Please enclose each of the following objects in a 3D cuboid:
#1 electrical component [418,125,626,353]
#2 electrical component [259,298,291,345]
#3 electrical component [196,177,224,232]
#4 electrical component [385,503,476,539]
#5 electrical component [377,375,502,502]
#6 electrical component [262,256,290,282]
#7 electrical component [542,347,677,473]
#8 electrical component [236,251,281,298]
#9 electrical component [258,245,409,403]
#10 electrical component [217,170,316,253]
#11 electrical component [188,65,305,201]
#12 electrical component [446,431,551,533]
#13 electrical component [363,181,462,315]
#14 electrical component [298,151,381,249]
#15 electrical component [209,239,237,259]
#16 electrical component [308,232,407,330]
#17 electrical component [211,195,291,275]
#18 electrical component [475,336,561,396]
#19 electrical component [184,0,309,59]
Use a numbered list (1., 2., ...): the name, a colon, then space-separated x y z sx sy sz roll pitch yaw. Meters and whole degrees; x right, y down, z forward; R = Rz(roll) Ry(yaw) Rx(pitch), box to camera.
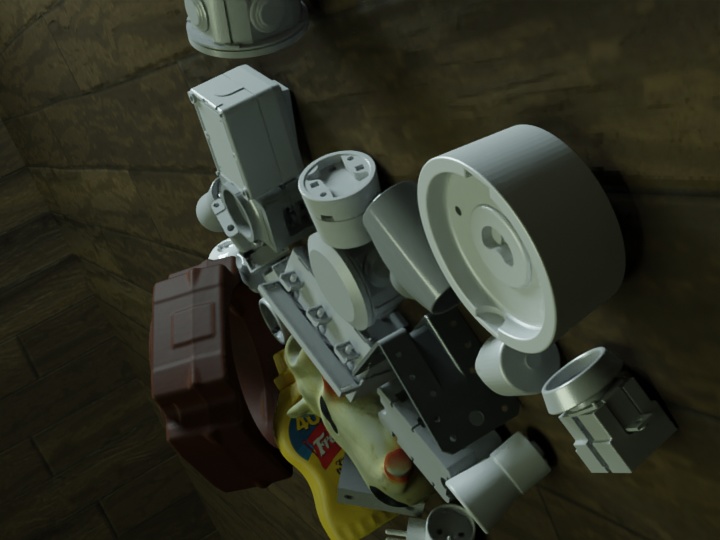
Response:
1. electrical component: 0.084 -0.020 0.534 0.108 0.060 0.108 50 159 28
2. electrical component: -0.064 0.039 1.028 0.055 0.047 0.055 50 159 28
3. electrical component: -0.136 -0.068 1.071 0.044 0.044 0.065 59 157 5
4. electrical component: 0.062 0.243 0.961 0.077 0.079 0.044 87 -169 -53
5. electrical component: 0.062 0.116 0.801 0.089 0.056 0.050 48 157 32
6. electrical component: -0.051 0.017 0.970 0.063 0.042 0.081 60 162 -2
7. electrical component: 0.131 0.075 0.579 0.055 0.048 0.066 53 161 -1
8. electrical component: -0.097 0.002 1.067 0.043 0.043 0.062 45 158 39
9. electrical component: -0.015 0.037 0.869 0.121 0.079 0.063 50 137 28
10. electrical component: -0.080 -0.060 0.911 0.089 0.056 0.050 41 153 46
11. electrical component: -0.084 -0.105 0.846 0.062 0.061 0.096 39 152 48
12. electrical component: 0.096 0.141 0.729 0.044 0.065 0.044 51 176 5
13. electrical component: 0.039 -0.006 0.699 0.077 0.043 0.079 53 160 21
14. electrical component: -0.010 -0.048 0.752 0.055 0.055 0.047 41 157 45
15. electrical component: -0.128 -0.001 1.143 0.048 0.048 0.062 30 151 57
16. electrical component: 0.000 0.000 0.798 0.080 0.051 0.080 51 159 28
17. electrical component: -0.103 -0.042 0.985 0.081 0.042 0.063 58 179 28
18. electrical component: 0.091 0.057 0.661 0.040 0.040 0.078 61 162 -1
19. electrical component: -0.075 -0.175 0.695 0.080 0.080 0.051 43 150 42
